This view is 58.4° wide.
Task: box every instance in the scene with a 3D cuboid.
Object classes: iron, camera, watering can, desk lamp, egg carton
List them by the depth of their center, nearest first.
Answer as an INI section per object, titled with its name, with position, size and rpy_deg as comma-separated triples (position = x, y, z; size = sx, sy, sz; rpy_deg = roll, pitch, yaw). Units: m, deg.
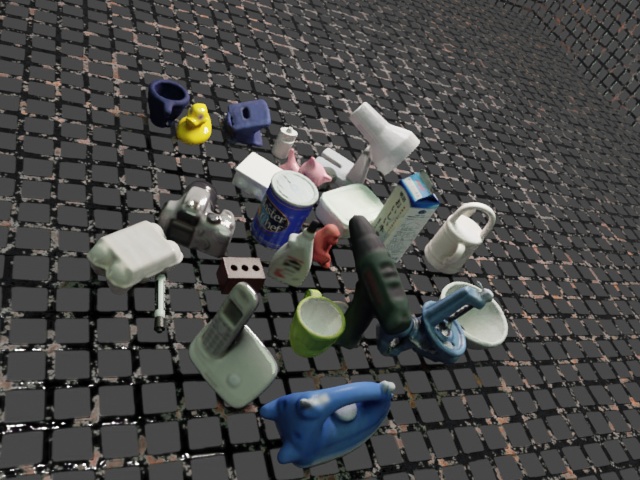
[iron]
position = 0.042, 0.271, 0.933
size = 0.259, 0.141, 0.118
rpy_deg = -5, 51, -35
[egg carton]
position = -0.325, 0.029, 1.012
size = 0.107, 0.069, 0.151
rpy_deg = 43, 42, 14
[camera]
position = -0.231, -0.058, 1.133
size = 0.143, 0.100, 0.137
rpy_deg = 22, 41, -10
[watering can]
position = 0.339, -0.021, 1.370
size = 0.101, 0.194, 0.172
rpy_deg = 13, 43, -20
[desk lamp]
position = 0.115, -0.222, 1.424
size = 0.203, 0.213, 0.118
rpy_deg = 33, 40, 3

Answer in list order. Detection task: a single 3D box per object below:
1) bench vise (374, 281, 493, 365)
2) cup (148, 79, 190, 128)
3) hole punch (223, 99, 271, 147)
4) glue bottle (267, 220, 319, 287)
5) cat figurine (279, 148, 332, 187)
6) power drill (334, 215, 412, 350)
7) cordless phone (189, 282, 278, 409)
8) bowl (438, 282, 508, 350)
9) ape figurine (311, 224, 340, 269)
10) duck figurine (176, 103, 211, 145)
[bench vise]
position = 0.217, 0.160, 1.093
size = 0.208, 0.219, 0.121
rpy_deg = 4, 47, -28
[cup]
position = -0.352, -0.296, 1.306
size = 0.092, 0.095, 0.117
rpy_deg = 10, 44, -23
[hole punch]
position = -0.181, -0.294, 1.412
size = 0.101, 0.091, 0.108
rpy_deg = 6, 46, -27
[glue bottle]
position = -0.041, 0.020, 1.114
size = 0.078, 0.173, 0.037
rpy_deg = 19, 41, -13
[cat figurine]
position = -0.038, -0.159, 1.340
size = 0.067, 0.117, 0.127
rpy_deg = -23, 63, -44
[power drill]
position = 0.077, 0.098, 1.079
size = 0.076, 0.208, 0.229
rpy_deg = -6, 52, -35
[cordless phone]
position = -0.122, 0.165, 0.908
size = 0.147, 0.185, 0.094
rpy_deg = 44, 42, 15
[bowl]
position = 0.319, 0.177, 1.249
size = 0.168, 0.074, 0.167
rpy_deg = 17, 42, -16
[ape figurine]
position = 0.011, 0.004, 1.224
size = 0.076, 0.092, 0.078
rpy_deg = 36, 40, 6
[duck figurine]
position = -0.286, -0.281, 1.338
size = 0.077, 0.086, 0.105
rpy_deg = 31, 40, 0
